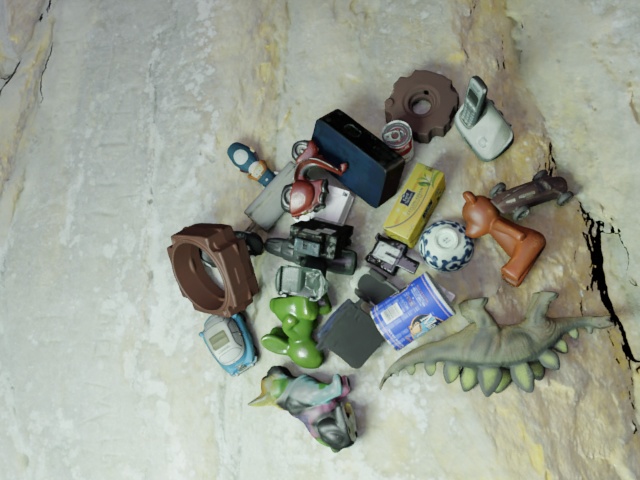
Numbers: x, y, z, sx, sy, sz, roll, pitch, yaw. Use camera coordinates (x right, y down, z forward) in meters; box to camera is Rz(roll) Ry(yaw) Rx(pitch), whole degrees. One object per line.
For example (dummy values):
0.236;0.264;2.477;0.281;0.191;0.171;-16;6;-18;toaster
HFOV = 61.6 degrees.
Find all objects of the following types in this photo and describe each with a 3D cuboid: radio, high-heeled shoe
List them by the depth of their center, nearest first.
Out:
0.081;-0.191;1.241;0.230;0.131;0.073;40;56;19;radio
-0.247;0.012;1.273;0.249;0.145;0.086;2;75;13;high-heeled shoe

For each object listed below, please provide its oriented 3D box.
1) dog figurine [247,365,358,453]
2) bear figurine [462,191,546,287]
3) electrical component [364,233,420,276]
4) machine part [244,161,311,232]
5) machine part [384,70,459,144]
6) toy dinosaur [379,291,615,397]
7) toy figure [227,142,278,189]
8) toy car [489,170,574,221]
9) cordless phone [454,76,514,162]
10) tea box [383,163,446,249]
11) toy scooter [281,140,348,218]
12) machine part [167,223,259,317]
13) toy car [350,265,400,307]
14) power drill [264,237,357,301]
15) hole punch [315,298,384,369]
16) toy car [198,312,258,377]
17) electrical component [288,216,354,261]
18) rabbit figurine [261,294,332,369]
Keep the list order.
-0.040;0.360;1.153;0.219;0.108;0.191;-12;76;16;dog figurine
0.367;-0.009;1.136;0.196;0.120;0.132;34;90;21;bear figurine
0.168;0.040;1.210;0.119;0.047;0.075;23;83;18;electrical component
-0.102;-0.105;1.303;0.079;0.079;0.243;41;88;20;machine part
0.243;-0.320;1.282;0.179;0.056;0.179;-3;75;12;machine part
0.343;0.213;1.093;0.472;0.105;0.198;-10;77;16;toy dinosaur
-0.170;-0.185;1.354;0.155;0.058;0.064;42;127;19;toy figure
0.445;-0.098;1.126;0.202;0.053;0.089;-15;55;-28;toy car
0.365;-0.268;1.169;0.089;0.184;0.147;-30;70;1;cordless phone
0.214;-0.075;1.203;0.068;0.098;0.169;28;86;20;tea box
-0.010;-0.135;1.221;0.135;0.075;0.183;10;85;15;toy scooter
-0.247;0.068;1.220;0.202;0.087;0.200;5;116;41;machine part
0.156;0.134;1.184;0.202;0.056;0.073;38;94;17;toy car
-0.039;0.057;1.190;0.232;0.207;0.085;9;105;8;power drill
0.063;0.195;1.156;0.115;0.092;0.142;42;91;-14;hole punch
-0.217;0.230;1.232;0.109;0.102;0.162;-31;68;6;toy car
-0.002;-0.004;1.170;0.115;0.134;0.058;13;110;22;electrical component
-0.051;0.206;1.191;0.159;0.121;0.170;-12;88;15;rabbit figurine
